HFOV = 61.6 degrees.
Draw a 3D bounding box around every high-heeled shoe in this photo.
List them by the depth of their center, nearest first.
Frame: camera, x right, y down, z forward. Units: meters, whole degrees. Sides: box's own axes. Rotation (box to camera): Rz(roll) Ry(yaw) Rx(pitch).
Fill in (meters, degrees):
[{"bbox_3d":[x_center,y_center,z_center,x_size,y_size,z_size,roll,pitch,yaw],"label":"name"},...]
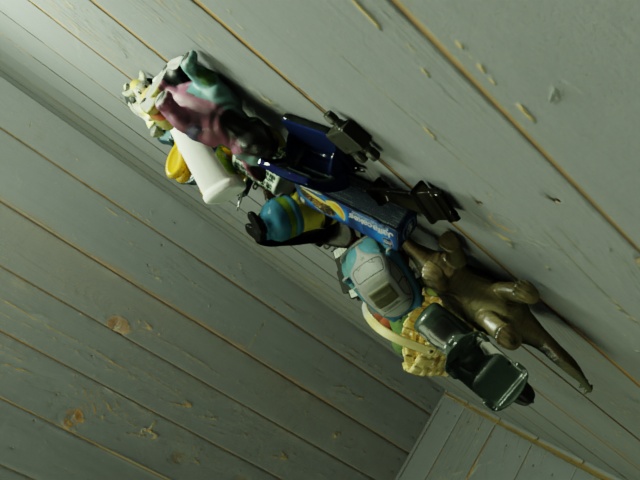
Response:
[{"bbox_3d":[-0.002,-0.003,1.034,0.249,0.145,0.086,25,138,1],"label":"high-heeled shoe"}]

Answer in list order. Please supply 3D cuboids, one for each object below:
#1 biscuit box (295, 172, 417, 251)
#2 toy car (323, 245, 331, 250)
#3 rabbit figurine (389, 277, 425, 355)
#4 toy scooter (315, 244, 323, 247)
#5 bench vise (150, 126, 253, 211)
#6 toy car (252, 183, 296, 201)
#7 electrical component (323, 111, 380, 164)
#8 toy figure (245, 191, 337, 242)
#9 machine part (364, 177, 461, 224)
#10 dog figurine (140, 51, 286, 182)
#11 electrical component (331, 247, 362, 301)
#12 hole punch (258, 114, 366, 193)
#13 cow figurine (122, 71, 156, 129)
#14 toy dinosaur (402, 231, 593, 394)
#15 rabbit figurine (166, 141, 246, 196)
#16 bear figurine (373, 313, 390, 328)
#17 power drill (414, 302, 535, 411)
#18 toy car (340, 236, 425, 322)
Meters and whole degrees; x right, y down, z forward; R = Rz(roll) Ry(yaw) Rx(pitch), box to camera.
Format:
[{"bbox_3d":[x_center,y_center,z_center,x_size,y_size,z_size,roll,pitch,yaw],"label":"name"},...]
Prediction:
[{"bbox_3d":[0.057,-0.060,0.868,0.203,0.063,0.059,28,155,25],"label":"biscuit box"},{"bbox_3d":[0.017,-0.025,1.202,0.073,0.056,0.202,40,168,-5],"label":"toy car"},{"bbox_3d":[0.213,0.184,1.250,0.121,0.170,0.159,35,169,-7],"label":"rabbit figurine"},{"bbox_3d":[-0.073,-0.045,1.337,0.135,0.075,0.183,27,172,37],"label":"toy scooter"},{"bbox_3d":[-0.263,-0.176,1.187,0.224,0.129,0.240,19,167,44],"label":"bench vise"},{"bbox_3d":[-0.101,-0.108,1.168,0.089,0.053,0.202,33,172,-11],"label":"toy car"},{"bbox_3d":[0.037,-0.137,0.721,0.094,0.021,0.063,37,170,-20],"label":"electrical component"},{"bbox_3d":[-0.040,-0.046,0.958,0.089,0.180,0.082,62,153,0],"label":"toy figure"},{"bbox_3d":[0.130,-0.059,0.764,0.139,0.039,0.084,20,169,45],"label":"machine part"},{"bbox_3d":[-0.163,-0.187,0.869,0.219,0.108,0.192,36,169,-30],"label":"dog figurine"},{"bbox_3d":[0.083,0.065,1.177,0.115,0.058,0.134,-35,71,65],"label":"electrical component"},{"bbox_3d":[-0.017,-0.115,0.812,0.142,0.092,0.115,23,170,33],"label":"hole punch"},{"bbox_3d":[-0.355,-0.291,1.080,0.098,0.068,0.167,41,167,-10],"label":"cow figurine"},{"bbox_3d":[0.290,0.112,0.902,0.471,0.105,0.198,42,178,6],"label":"toy dinosaur"},{"bbox_3d":[-0.232,-0.174,1.079,0.173,0.162,0.122,51,-178,3],"label":"rabbit figurine"},{"bbox_3d":[0.260,0.238,1.486,0.196,0.132,0.120,41,175,-10],"label":"bear figurine"},{"bbox_3d":[0.249,0.186,0.807,0.232,0.086,0.207,40,-171,9],"label":"power drill"},{"bbox_3d":[0.104,0.075,0.910,0.161,0.109,0.103,54,-162,-5],"label":"toy car"}]
